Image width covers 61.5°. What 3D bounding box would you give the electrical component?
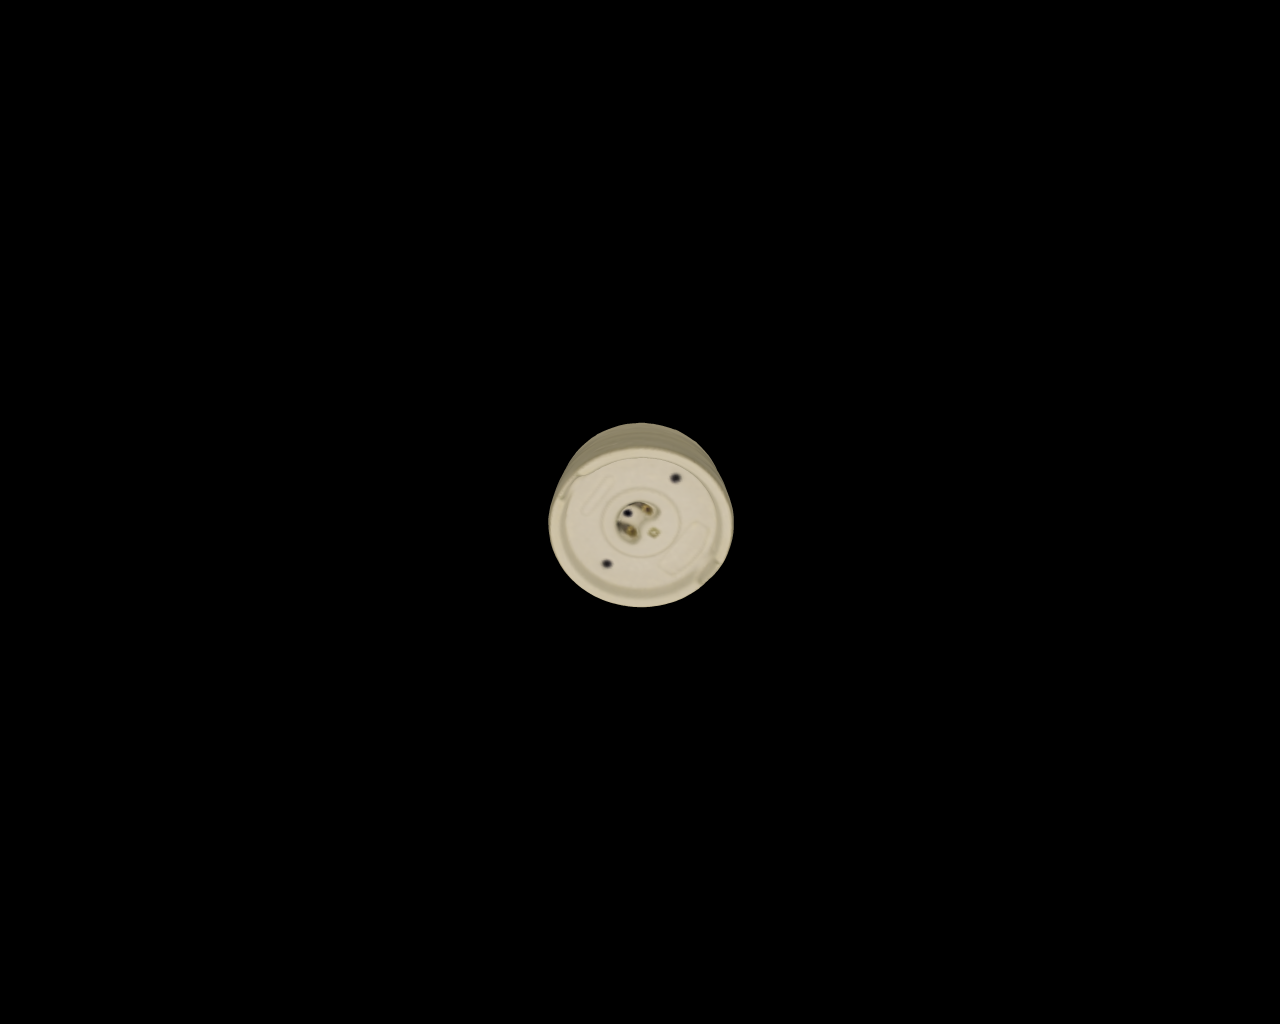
[{"bbox_3d":[0.001,-0.003,0.650,0.108,0.108,0.060,0,27,0],"label":"electrical component"}]
